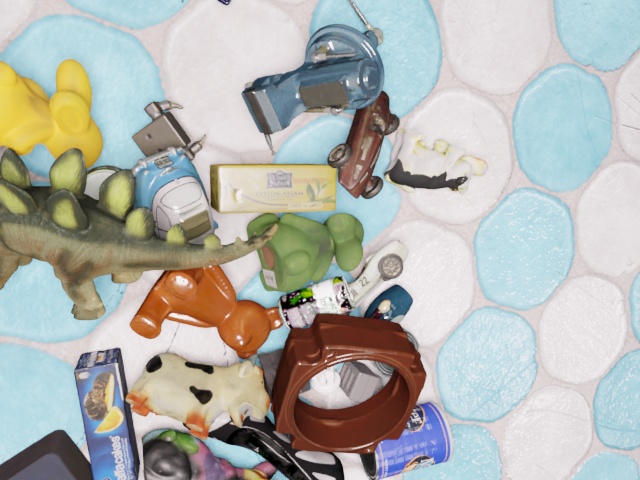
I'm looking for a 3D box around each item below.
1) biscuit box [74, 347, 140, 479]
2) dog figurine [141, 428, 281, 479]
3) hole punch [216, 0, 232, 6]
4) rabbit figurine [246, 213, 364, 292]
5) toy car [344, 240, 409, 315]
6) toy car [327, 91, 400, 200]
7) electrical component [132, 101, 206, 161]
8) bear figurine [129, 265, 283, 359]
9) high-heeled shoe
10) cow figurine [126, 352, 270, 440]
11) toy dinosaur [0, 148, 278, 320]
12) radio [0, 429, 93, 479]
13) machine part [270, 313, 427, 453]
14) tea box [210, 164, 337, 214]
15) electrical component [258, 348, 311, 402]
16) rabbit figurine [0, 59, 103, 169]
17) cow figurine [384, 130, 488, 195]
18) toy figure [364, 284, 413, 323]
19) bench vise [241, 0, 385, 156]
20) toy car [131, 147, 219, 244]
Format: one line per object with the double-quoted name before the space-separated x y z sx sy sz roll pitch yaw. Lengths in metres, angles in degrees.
"biscuit box" -0.308 0.264 0.783 0.059 0.063 0.202 -8 102 -15
"dog figurine" -0.156 0.365 0.830 0.219 0.109 0.191 -6 99 -21
"hole punch" -0.137 -0.396 0.717 0.142 0.092 0.116 29 60 -18
"rabbit figurine" -0.002 -0.002 0.800 0.170 0.159 0.121 -22 96 -29
"toy car" 0.062 0.078 0.858 0.202 0.073 0.056 -42 86 -6
"toy car" 0.070 -0.148 0.786 0.089 0.053 0.202 44 47 -31
"electrical component" -0.212 -0.144 0.753 0.078 0.045 0.102 -34 108 21
"bear figurine" -0.151 0.113 0.775 0.195 0.132 0.120 42 106 -15
"high-heeled shoe" -0.084 0.330 0.810 0.249 0.145 0.086 7 131 -17
"cow figurine" -0.166 0.217 0.786 0.195 0.085 0.127 15 58 9
"toy dinosaur" -0.283 -0.003 0.636 0.472 0.105 0.198 7 133 1
"radio" -0.378 0.408 0.783 0.131 0.073 0.229 -30 106 -10
"machine part" 0.039 0.214 0.785 0.201 0.087 0.200 10 116 -14
"tea box" -0.070 -0.077 0.779 0.170 0.098 0.068 -4 101 -19
"electrical component" -0.054 0.225 0.860 0.075 0.048 0.119 -17 131 -12
"rabbit figurine" -0.346 -0.153 0.667 0.162 0.122 0.173 -36 138 24
"cow figurine" 0.190 -0.113 0.871 0.167 0.068 0.098 16 100 -16
"toy figure" 0.085 0.136 0.884 0.154 0.058 0.064 -41 130 -9
"bench vise" 0.009 -0.235 0.756 0.128 0.224 0.240 56 51 -23
"toy car" -0.187 -0.037 0.720 0.109 0.103 0.161 -29 139 -33
